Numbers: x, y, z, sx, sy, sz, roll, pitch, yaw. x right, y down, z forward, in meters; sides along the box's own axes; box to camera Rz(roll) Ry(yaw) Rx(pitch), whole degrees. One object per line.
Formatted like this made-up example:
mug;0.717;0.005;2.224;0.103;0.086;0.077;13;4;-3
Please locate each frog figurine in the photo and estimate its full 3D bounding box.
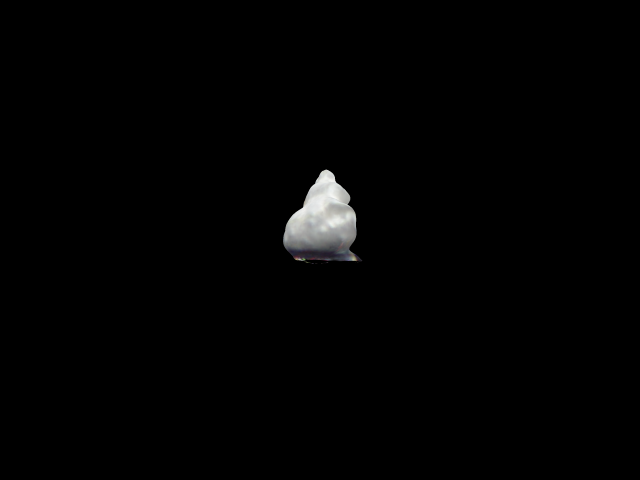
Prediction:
frog figurine;0.003;-0.043;0.850;0.122;0.160;0.136;5;-9;-32
